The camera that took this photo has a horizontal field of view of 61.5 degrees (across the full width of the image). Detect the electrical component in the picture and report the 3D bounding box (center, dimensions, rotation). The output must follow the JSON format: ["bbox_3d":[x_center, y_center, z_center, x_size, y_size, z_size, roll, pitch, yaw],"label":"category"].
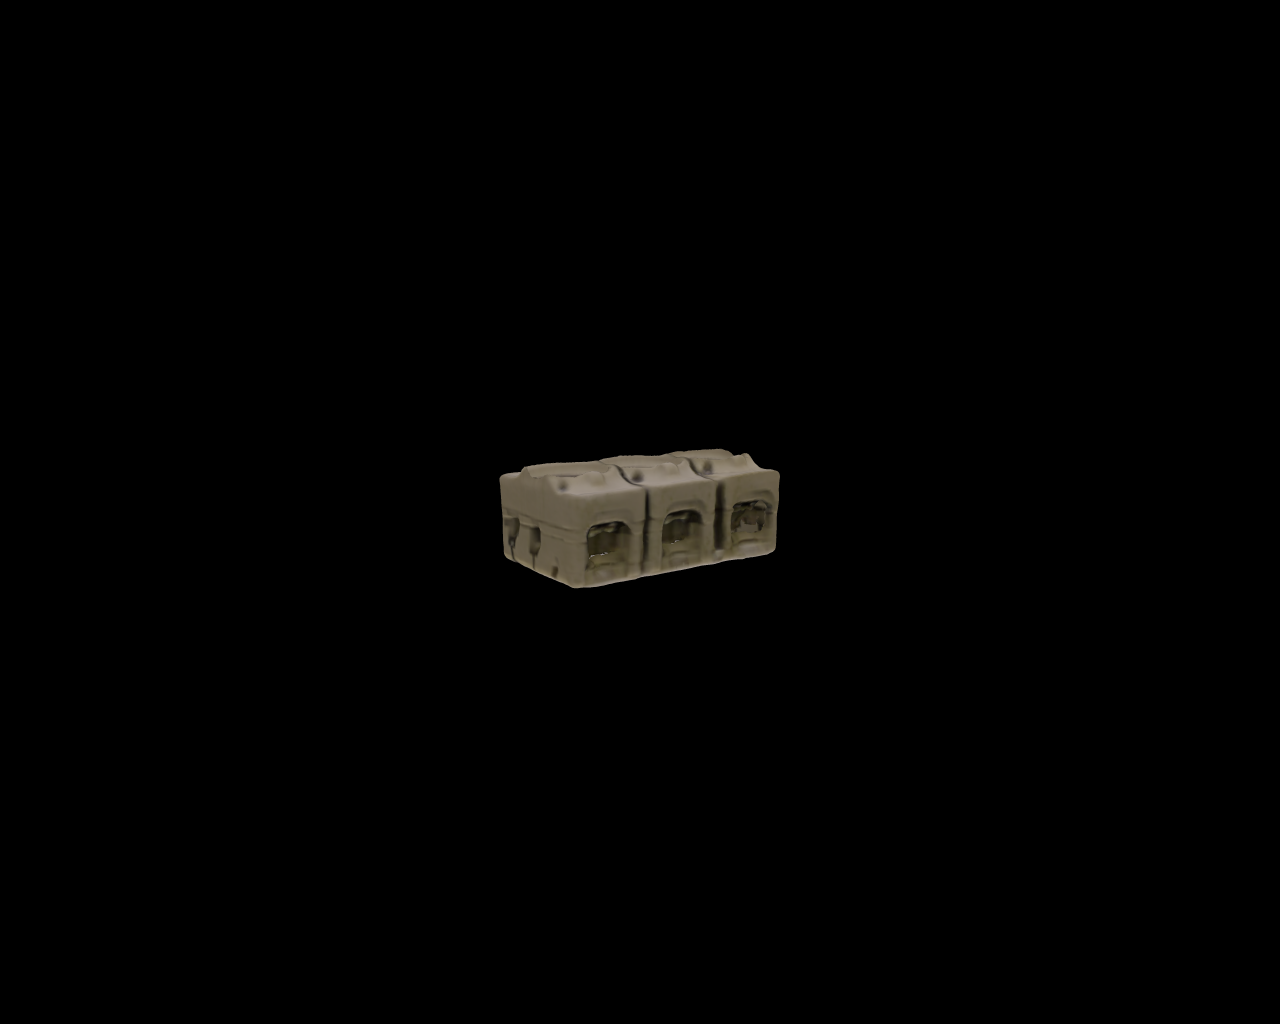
[{"bbox_3d":[0.001,-0.003,0.650,0.150,0.061,0.089,-8,14,-35],"label":"electrical component"}]
